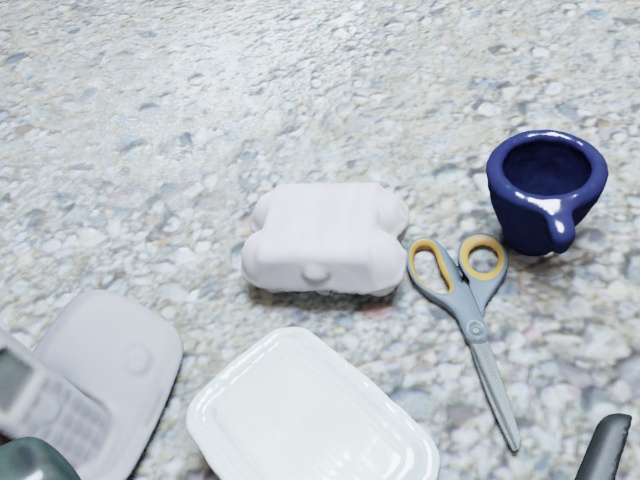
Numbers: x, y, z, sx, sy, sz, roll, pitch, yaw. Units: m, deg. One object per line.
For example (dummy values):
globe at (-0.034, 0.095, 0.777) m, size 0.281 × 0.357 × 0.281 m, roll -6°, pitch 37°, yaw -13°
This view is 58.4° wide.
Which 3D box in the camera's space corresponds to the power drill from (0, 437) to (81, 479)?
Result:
power drill at (-0.202, 0.217, 0.288) m, size 0.075 × 0.209 × 0.230 m, roll 29°, pitch 62°, yaw 32°

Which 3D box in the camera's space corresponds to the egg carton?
egg carton at (0.005, 0.002, 0.516) m, size 0.150 × 0.069 × 0.107 m, roll 0°, pitch 50°, yaw 12°

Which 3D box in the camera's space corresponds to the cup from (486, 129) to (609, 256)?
cup at (0.186, -0.021, 0.477) m, size 0.091 × 0.095 × 0.117 m, roll -5°, pitch 49°, yaw 9°

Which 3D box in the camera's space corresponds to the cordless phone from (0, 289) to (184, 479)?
cordless phone at (-0.185, 0.085, 0.411) m, size 0.094 × 0.185 × 0.147 m, roll 4°, pitch 51°, yaw 16°
